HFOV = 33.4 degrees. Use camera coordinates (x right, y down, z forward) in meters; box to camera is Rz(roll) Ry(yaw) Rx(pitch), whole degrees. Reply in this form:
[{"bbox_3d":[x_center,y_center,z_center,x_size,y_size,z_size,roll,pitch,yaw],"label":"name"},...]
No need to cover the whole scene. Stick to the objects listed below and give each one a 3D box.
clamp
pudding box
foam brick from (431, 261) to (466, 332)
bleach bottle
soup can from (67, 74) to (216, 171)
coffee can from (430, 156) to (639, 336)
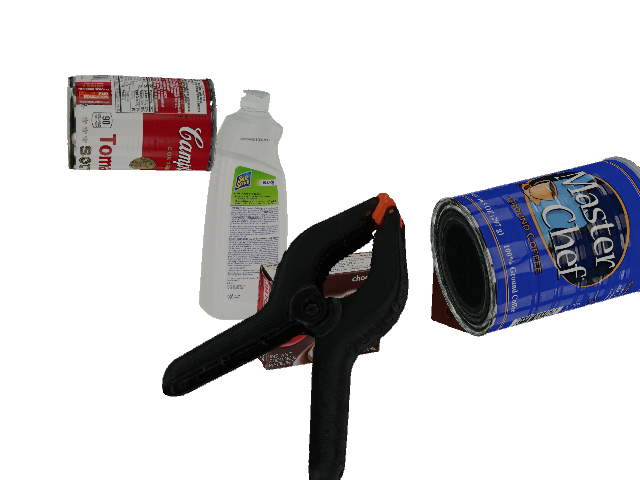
[{"bbox_3d":[0.003,0.054,0.607,0.120,0.171,0.039,39,-6,19],"label":"clamp"},{"bbox_3d":[0.000,0.060,0.936,0.113,0.090,0.039,-8,33,-23],"label":"pudding box"},{"bbox_3d":[0.148,0.047,1.080,0.051,0.078,0.053,-13,20,-38],"label":"foam brick"},{"bbox_3d":[-0.076,-0.040,1.183,0.102,0.251,0.068,-3,19,-30],"label":"bleach bottle"},{"bbox_3d":[-0.130,-0.084,0.770,0.102,0.068,0.069,0,0,-14],"label":"soup can"},{"bbox_3d":[0.165,0.003,0.778,0.140,0.103,0.103,-14,3,-14],"label":"coffee can"}]
